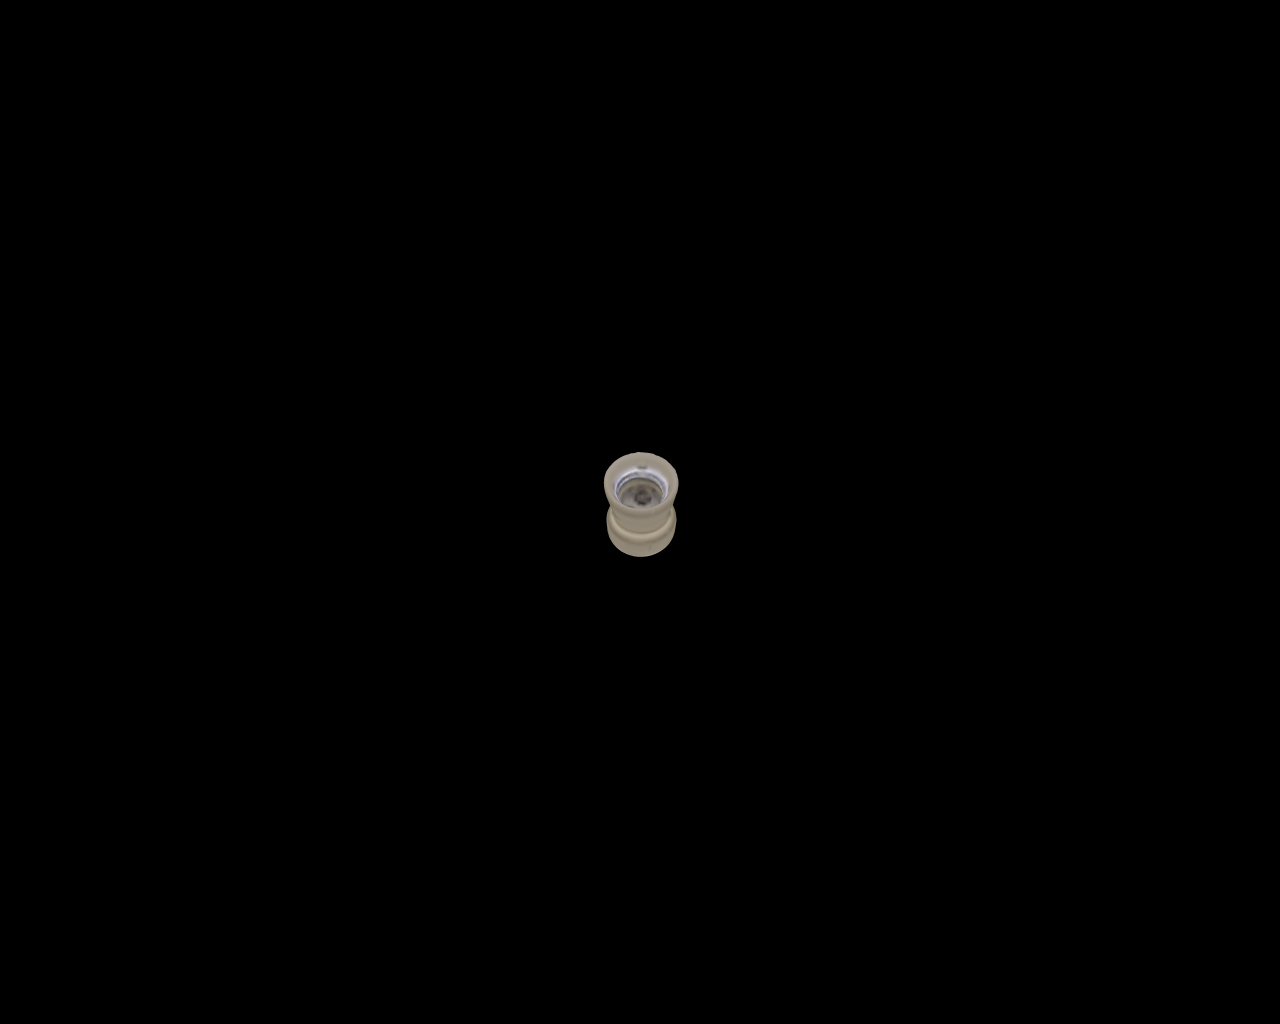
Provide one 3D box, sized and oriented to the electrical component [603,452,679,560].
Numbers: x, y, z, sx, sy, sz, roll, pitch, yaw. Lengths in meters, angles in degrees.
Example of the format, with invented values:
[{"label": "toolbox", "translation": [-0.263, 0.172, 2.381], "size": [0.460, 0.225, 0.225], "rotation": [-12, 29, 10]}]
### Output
[{"label": "electrical component", "translation": [0.001, -0.003, 0.650], "size": [0.045, 0.045, 0.055], "rotation": [0, -36, 0]}]
